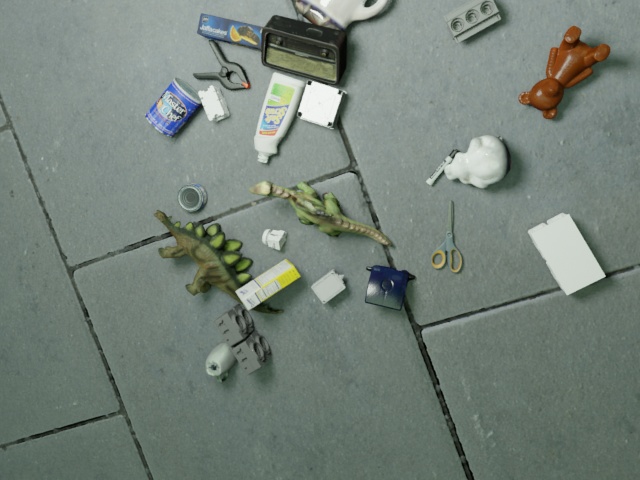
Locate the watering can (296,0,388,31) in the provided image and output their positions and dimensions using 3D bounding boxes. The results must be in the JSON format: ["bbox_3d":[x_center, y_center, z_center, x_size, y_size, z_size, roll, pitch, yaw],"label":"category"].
[{"bbox_3d":[0.015,-0.695,1.376,0.348,0.105,0.222,37,102,3],"label":"watering can"}]

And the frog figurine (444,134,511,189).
[{"bbox_3d":[0.411,-0.204,1.354,0.159,0.125,0.135,-8,116,0],"label":"frog figurine"}]

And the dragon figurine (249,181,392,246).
[{"bbox_3d":[0.004,-0.070,1.386,0.411,0.243,0.121,23,97,9],"label":"dragon figurine"}]
